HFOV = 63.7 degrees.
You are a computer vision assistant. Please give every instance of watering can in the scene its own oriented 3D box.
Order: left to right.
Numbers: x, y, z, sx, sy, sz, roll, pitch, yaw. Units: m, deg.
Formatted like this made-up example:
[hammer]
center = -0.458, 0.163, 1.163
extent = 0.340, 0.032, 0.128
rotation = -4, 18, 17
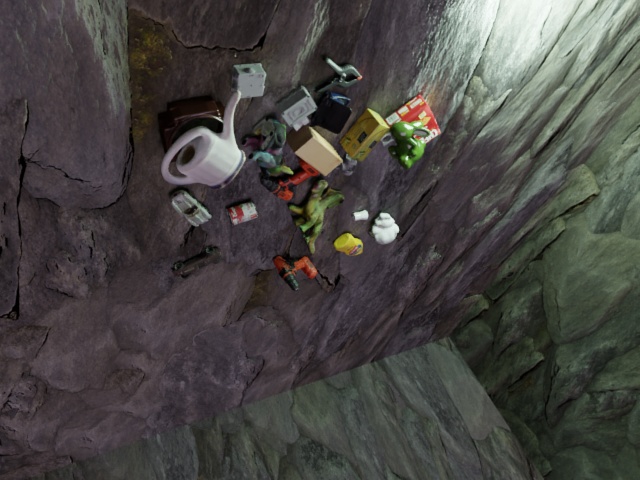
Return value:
[watering can]
center = -0.302, -0.269, 1.505
extent = 0.345, 0.106, 0.222
rotation = -39, 147, 14

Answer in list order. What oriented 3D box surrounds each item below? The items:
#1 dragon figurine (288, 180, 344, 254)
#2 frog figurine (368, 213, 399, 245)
[dragon figurine]
center = 0.006, -0.107, 2.135
extent = 0.244, 0.124, 0.402
rotation = -35, 149, -8
[frog figurine]
center = 0.310, -0.055, 2.424
extent = 0.137, 0.125, 0.156
rotation = 5, 148, -15
